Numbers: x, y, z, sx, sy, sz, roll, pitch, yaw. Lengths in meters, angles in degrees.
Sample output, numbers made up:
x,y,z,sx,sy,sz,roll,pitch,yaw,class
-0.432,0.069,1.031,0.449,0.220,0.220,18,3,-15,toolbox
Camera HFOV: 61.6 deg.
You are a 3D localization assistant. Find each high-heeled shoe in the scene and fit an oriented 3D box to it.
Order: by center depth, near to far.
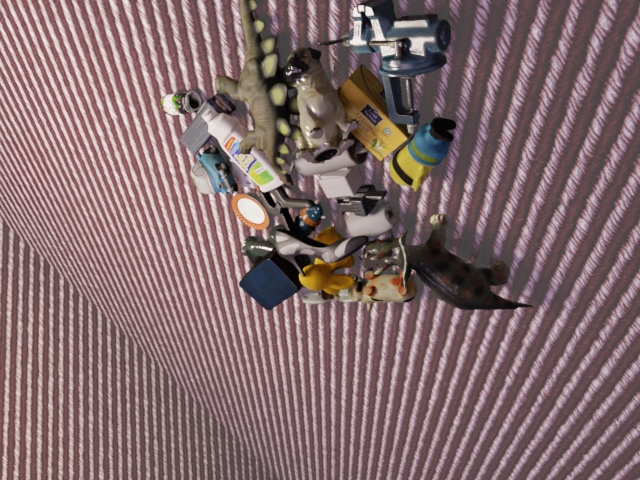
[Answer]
x,y,z,sx,sy,sz,roll,pitch,yaw,class
-0.003,-0.004,1.327,0.249,0.086,0.145,-28,85,29,high-heeled shoe

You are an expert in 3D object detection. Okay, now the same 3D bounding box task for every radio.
x,y,z,sx,sy,sz,roll,pitch,yaw,class
-0.133,0.113,1.552,0.131,0.073,0.229,44,143,-6,radio

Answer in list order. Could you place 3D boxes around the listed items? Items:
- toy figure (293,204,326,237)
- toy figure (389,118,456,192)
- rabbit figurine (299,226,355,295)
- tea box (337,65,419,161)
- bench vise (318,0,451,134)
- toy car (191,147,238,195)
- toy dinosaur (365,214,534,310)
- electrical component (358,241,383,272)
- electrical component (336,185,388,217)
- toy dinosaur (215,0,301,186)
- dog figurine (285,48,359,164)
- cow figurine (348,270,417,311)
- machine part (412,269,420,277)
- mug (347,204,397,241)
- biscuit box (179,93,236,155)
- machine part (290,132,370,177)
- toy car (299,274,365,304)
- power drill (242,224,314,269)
x,y,z,sx,sy,sz,roll,pitch,yaw,class
-0.032,-0.054,1.430,0.064,0.058,0.154,10,146,-25,toy figure
0.206,-0.178,1.094,0.089,0.082,0.180,43,149,10,toy figure
0.011,0.076,1.442,0.162,0.173,0.122,50,137,-10,rabbit figurine
0.106,-0.257,1.097,0.169,0.068,0.098,43,144,-6,tea box
0.135,-0.309,0.975,0.224,0.129,0.240,7,126,31,bench vise
-0.290,-0.170,1.434,0.162,0.103,0.109,54,168,47,toy car
0.296,0.084,1.207,0.405,0.192,0.131,33,145,7,toy dinosaur
0.137,0.039,1.410,0.078,0.045,0.102,-8,133,8,electrical component
0.106,-0.094,1.267,0.119,0.075,0.047,3,131,33,electrical component
-0.121,-0.330,1.163,0.199,0.105,0.470,4,122,38,toy dinosaur
-0.015,-0.264,1.076,0.172,0.121,0.190,-50,57,56,dog figurine
0.166,0.134,1.445,0.195,0.085,0.127,-6,151,28,cow figurine
0.275,0.076,1.320,0.139,0.084,0.039,31,118,-6,machine part
0.137,-0.036,1.300,0.107,0.081,0.109,-22,115,41,mug
-0.293,-0.296,1.379,0.062,0.059,0.203,45,142,-12,biscuit box
0.021,-0.195,1.224,0.243,0.079,0.079,-7,125,44,machine part
0.038,0.145,1.552,0.202,0.056,0.073,-4,130,13,toy car
-0.122,0.056,1.603,0.208,0.086,0.231,7,136,40,power drill
